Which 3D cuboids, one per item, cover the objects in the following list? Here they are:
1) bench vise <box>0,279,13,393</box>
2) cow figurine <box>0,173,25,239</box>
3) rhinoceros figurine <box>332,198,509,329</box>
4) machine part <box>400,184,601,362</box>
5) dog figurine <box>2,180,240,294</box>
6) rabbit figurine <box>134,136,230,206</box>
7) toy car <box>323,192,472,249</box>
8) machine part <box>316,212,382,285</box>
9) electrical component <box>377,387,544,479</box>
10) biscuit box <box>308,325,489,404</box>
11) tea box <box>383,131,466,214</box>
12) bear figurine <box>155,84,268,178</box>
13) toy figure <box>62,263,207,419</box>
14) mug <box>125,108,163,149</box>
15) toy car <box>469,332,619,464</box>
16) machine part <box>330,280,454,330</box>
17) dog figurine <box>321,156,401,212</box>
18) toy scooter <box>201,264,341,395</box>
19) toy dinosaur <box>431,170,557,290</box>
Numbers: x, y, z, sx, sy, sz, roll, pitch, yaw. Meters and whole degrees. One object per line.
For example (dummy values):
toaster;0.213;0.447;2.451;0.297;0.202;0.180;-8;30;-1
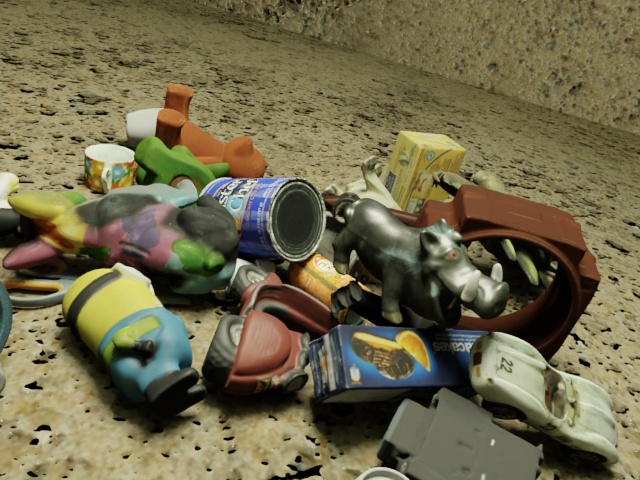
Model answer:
bench vise;-0.327;0.076;0.400;0.241;0.128;0.223;13;5;33
cow figurine;-0.387;-0.029;0.630;0.167;0.068;0.098;3;36;-15
rhinoceros figurine;0.098;0.024;0.542;0.073;0.112;0.191;-2;30;-48
machine part;0.198;0.050;0.631;0.201;0.201;0.087;16;34;1
dog figurine;-0.224;-0.003;0.599;0.219;0.108;0.192;-5;30;-44
rabbit figurine;-0.210;-0.090;0.785;0.159;0.121;0.170;3;15;-29
toy car;0.100;-0.020;0.711;0.202;0.053;0.089;13;13;1
machine part;-0.002;-0.002;0.762;0.243;0.079;0.079;32;32;29
electrical component;0.120;0.199;0.473;0.134;0.058;0.115;25;32;15
biscuit box;0.091;0.126;0.544;0.202;0.059;0.063;8;58;-30
tea box;0.162;-0.090;0.899;0.098;0.169;0.068;0;32;-29
bear figurine;-0.171;-0.156;0.890;0.196;0.131;0.120;14;43;-11
toy figure;-0.179;0.089;0.508;0.089;0.082;0.180;-9;39;-39
mug;-0.291;-0.184;0.961;0.107;0.080;0.109;-1;68;-16
toy car;0.231;0.160;0.539;0.201;0.056;0.073;30;50;-17
machine part;0.078;0.088;0.602;0.139;0.084;0.039;27;48;-18
dog figurine;0.098;-0.014;0.843;0.190;0.121;0.172;54;8;7
toy scooter;-0.041;0.099;0.566;0.135;0.075;0.184;23;28;-7
toy dinosaur;0.280;-0.020;0.807;0.471;0.105;0.199;23;19;-36
